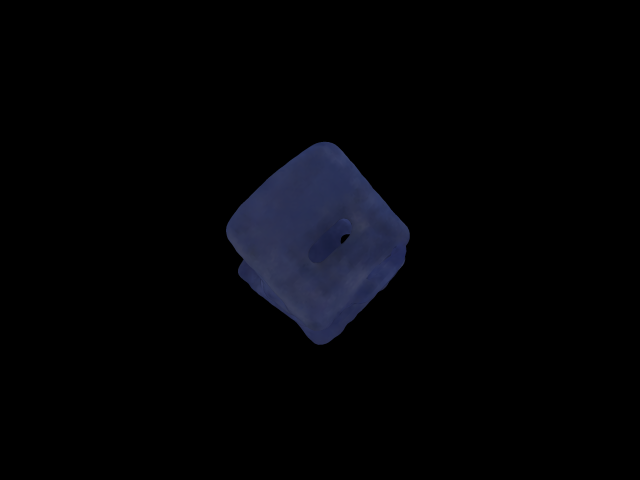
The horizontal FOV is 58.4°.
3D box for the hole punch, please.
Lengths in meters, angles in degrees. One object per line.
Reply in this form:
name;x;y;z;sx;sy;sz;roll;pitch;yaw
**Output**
hole punch;0.004;0.001;0.400;0.101;0.091;0.109;38;69;19
